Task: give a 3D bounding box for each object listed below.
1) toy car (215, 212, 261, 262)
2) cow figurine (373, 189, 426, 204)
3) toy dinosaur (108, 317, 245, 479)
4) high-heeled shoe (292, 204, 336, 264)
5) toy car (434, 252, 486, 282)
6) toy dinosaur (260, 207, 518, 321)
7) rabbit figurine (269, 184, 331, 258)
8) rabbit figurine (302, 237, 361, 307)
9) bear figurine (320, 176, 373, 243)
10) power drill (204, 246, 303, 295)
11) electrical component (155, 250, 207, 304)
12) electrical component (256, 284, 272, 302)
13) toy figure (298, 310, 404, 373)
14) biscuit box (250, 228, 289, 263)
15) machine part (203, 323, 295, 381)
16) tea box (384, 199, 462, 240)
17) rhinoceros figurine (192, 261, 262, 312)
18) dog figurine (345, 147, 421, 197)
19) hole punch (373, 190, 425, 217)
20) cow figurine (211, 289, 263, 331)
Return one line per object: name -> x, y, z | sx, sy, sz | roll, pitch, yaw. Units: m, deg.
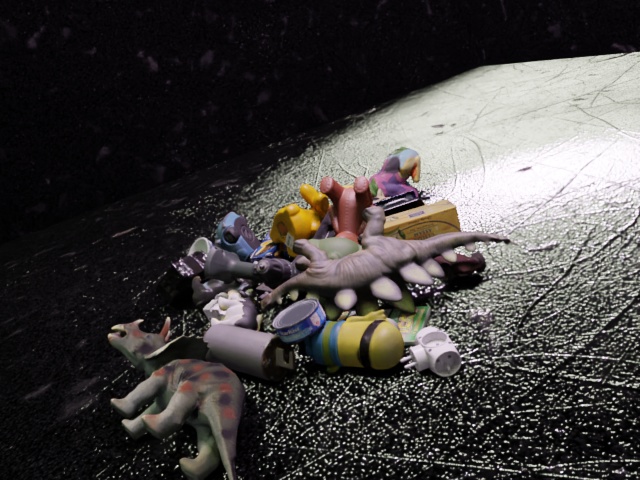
toy car -> -0.221, 0.014, 1.418 | 0.103, 0.161, 0.109 | -30, 17, 22
cow figurine -> 0.185, -0.081, 1.402 | 0.195, 0.085, 0.127 | 3, 26, 37
toy dinosaur -> -0.194, 0.241, 0.835 | 0.405, 0.131, 0.192 | 13, 44, 39
high-heeled shoe -> -0.003, -0.004, 1.263 | 0.249, 0.145, 0.086 | -28, 28, -35
toy car -> 0.246, 0.045, 1.072 | 0.089, 0.053, 0.202 | -13, 14, -19
toy dinosaur -> 0.110, 0.047, 0.979 | 0.472, 0.105, 0.199 | -23, 55, 1
rabbit figurine -> -0.030, -0.057, 1.352 | 0.173, 0.162, 0.122 | -14, 32, -37
rabbit figurine -> 0.042, 0.086, 1.094 | 0.159, 0.121, 0.170 | -4, 39, 14
bear figurine -> 0.056, -0.029, 1.201 | 0.120, 0.131, 0.196 | 5, 69, 25
power drill -> -0.137, 0.062, 1.123 | 0.208, 0.086, 0.232 | 2, -12, 26
electrical component -> -0.340, 0.097, 1.336 | 0.134, 0.058, 0.115 | -50, -10, 34
electrical component -> -0.116, 0.113, 1.239 | 0.063, 0.021, 0.094 | 2, 29, 44
toy figure -> 0.049, 0.172, 0.873 | 0.180, 0.082, 0.089 | -4, 35, 22
biscuit box -> -0.119, 0.026, 1.409 | 0.059, 0.062, 0.203 | -11, 22, 15
machine part -> -0.132, 0.198, 0.958 | 0.243, 0.079, 0.079 | 3, 28, 41
tea box -> 0.222, -0.018, 1.190 | 0.170, 0.098, 0.068 | -19, 20, 1
rhinoceros figurine -> -0.214, 0.102, 1.277 | 0.190, 0.073, 0.112 | -24, 20, -15
dog figurine -> 0.166, -0.163, 1.514 | 0.219, 0.191, 0.109 | -5, 25, -10
hole punch -> 0.192, -0.048, 1.264 | 0.142, 0.115, 0.092 | -19, 25, -1
cow figurine -> -0.163, 0.150, 1.118 | 0.098, 0.068, 0.167 | -9, 24, 6
